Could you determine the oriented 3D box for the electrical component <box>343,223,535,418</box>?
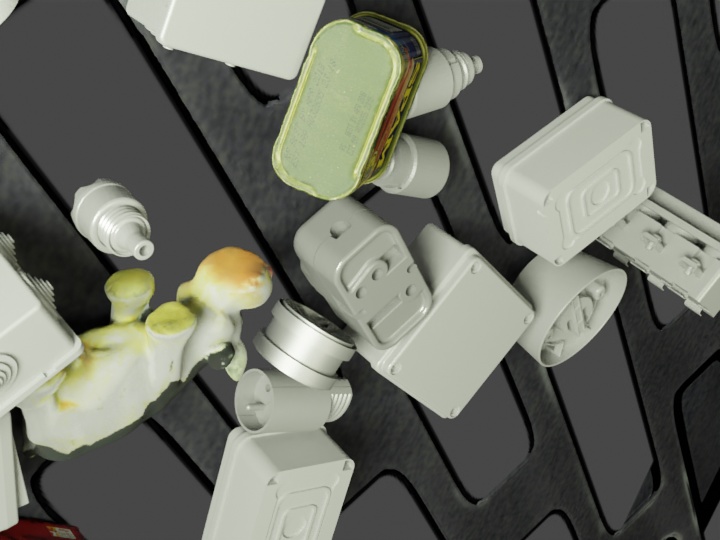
[{"bbox_3d":[0.059,0.039,0.790,0.108,0.056,0.109,-52,138,-1],"label":"electrical component"}]

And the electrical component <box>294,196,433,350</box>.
[{"bbox_3d":[0.000,0.000,0.710,0.054,0.059,0.095,-42,137,-11],"label":"electrical component"}]

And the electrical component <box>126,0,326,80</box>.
[{"bbox_3d":[-0.064,-0.156,0.558,0.100,0.048,0.099,7,112,-43],"label":"electrical component"}]

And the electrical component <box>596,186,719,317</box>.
[{"bbox_3d":[0.251,-0.019,0.868,0.063,0.121,0.079,-52,138,4],"label":"electrical component"}]

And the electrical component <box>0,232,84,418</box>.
[{"bbox_3d":[-0.201,0.029,0.529,0.100,0.100,0.048,-39,149,-14],"label":"electrical component"}]

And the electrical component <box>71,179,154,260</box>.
[{"bbox_3d":[-0.130,-0.024,0.580,0.035,0.061,0.035,-22,129,-29],"label":"electrical component"}]

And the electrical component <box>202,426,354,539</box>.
[{"bbox_3d":[-0.061,0.167,0.771,0.078,0.057,0.113,-3,120,-38],"label":"electrical component"}]

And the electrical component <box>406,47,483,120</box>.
[{"bbox_3d":[0.046,-0.122,0.682,0.078,0.040,0.040,-22,130,-32],"label":"electrical component"}]

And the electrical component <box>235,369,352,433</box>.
[{"bbox_3d":[-0.041,0.090,0.746,0.081,0.043,0.043,5,113,-43],"label":"electrical component"}]

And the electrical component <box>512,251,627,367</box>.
[{"bbox_3d":[0.167,0.030,0.871,0.099,0.064,0.099,-22,130,-29],"label":"electrical component"}]

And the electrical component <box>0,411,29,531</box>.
[{"bbox_3d":[-0.219,0.093,0.581,0.061,0.062,0.096,-15,126,-33],"label":"electrical component"}]

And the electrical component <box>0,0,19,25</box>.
[{"bbox_3d":[-0.202,-0.127,0.463,0.079,0.043,0.077,-44,137,-8],"label":"electrical component"}]

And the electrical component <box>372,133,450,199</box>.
[{"bbox_3d":[0.023,-0.069,0.698,0.078,0.040,0.040,5,114,-42],"label":"electrical component"}]

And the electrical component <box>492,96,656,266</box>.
[{"bbox_3d":[0.160,-0.068,0.804,0.113,0.057,0.078,-36,135,-17],"label":"electrical component"}]
